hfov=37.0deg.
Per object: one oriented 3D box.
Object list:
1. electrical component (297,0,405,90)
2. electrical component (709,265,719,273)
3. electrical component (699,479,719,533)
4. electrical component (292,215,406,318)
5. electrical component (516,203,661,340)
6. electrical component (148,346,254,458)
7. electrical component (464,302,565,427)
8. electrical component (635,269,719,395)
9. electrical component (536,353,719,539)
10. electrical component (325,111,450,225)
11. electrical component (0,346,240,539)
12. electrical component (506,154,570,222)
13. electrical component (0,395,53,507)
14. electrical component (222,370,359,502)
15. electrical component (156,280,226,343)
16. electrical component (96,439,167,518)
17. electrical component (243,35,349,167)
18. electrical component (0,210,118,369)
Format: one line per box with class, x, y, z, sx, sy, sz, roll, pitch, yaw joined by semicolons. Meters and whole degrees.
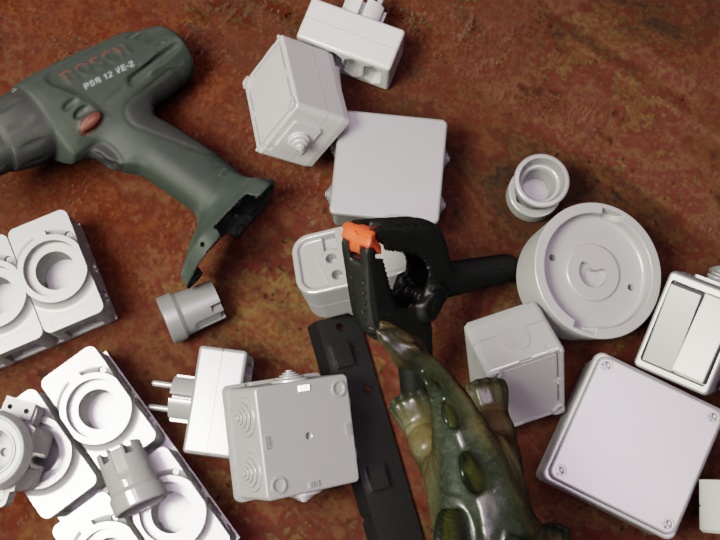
electrical component;-0.001;-0.208;0.915;0.083;0.047;0.075;20;79;4
electrical component;0.307;0.030;0.873;0.044;0.044;0.065;0;83;0
electrical component;0.316;0.164;0.818;0.138;0.052;0.073;9;77;-28
electrical component;0.000;0.000;0.858;0.095;0.059;0.053;-13;62;5
electrical component;0.178;0.005;0.862;0.108;0.060;0.108;3;78;-15
electrical component;-0.129;0.103;0.849;0.076;0.047;0.083;7;78;3
electrical component;0.120;0.078;0.840;0.062;0.096;0.061;-18;46;-6
electrical component;0.262;0.042;0.837;0.062;0.061;0.096;24;99;26
electrical component;0.209;0.137;0.841;0.109;0.056;0.108;26;79;5
electrical component;0.023;-0.079;0.888;0.100;0.048;0.099;6;78;1
electrical component;-0.192;0.164;0.829;0.105;0.060;0.186;-37;81;-7
electrical component;0.145;-0.066;0.883;0.045;0.055;0.045;0;78;0
electrical component;-0.259;0.130;0.774;0.058;0.057;0.078;16;79;3
electrical component;-0.051;0.126;0.819;0.100;0.048;0.099;-5;86;-36
electrical component;-0.136;0.032;0.868;0.046;0.040;0.040;-23;79;-11
electrical component;-0.167;0.151;0.780;0.040;0.040;0.046;-25;73;-6
electrical component;-0.048;-0.130;0.871;0.061;0.062;0.096;13;48;-34
electrical component;-0.284;0.024;0.857;0.150;0.061;0.089;-23;79;-5
